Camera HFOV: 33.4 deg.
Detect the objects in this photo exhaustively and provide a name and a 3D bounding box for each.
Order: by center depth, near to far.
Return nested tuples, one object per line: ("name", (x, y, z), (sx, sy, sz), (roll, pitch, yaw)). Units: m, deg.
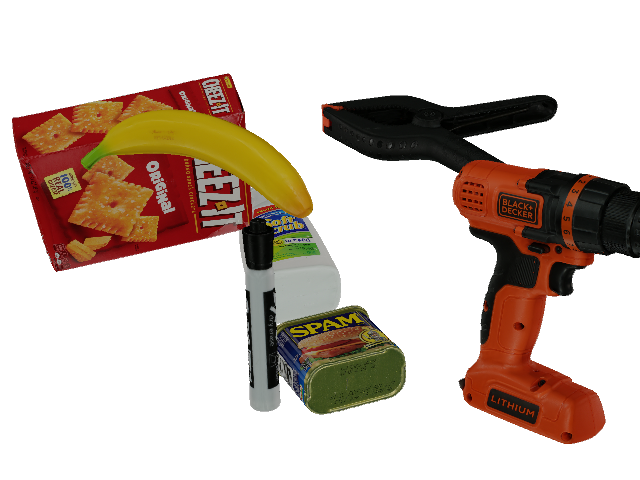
("marker", (-0.035, 0.045, 0.635), (0.020, 0.121, 0.020), (-1, 21, 0))
("power drill", (0.171, 0.043, 0.754), (0.057, 0.188, 0.185), (-11, 20, -42))
("banana", (-0.093, -0.069, 0.870), (0.198, 0.069, 0.037), (12, -9, 13))
("clamp", (0.105, -0.101, 0.955), (0.210, 0.036, 0.164), (13, 36, 23))
("can of meat", (0.016, 0.107, 0.957), (0.102, 0.057, 0.084), (-12, 26, -20))
("cracker box", (-0.179, -0.063, 1.056), (0.213, 0.072, 0.164), (-13, -41, -10))
("bleach bottle", (-0.055, 0.002, 1.236), (0.102, 0.068, 0.251), (-8, 29, -13))
